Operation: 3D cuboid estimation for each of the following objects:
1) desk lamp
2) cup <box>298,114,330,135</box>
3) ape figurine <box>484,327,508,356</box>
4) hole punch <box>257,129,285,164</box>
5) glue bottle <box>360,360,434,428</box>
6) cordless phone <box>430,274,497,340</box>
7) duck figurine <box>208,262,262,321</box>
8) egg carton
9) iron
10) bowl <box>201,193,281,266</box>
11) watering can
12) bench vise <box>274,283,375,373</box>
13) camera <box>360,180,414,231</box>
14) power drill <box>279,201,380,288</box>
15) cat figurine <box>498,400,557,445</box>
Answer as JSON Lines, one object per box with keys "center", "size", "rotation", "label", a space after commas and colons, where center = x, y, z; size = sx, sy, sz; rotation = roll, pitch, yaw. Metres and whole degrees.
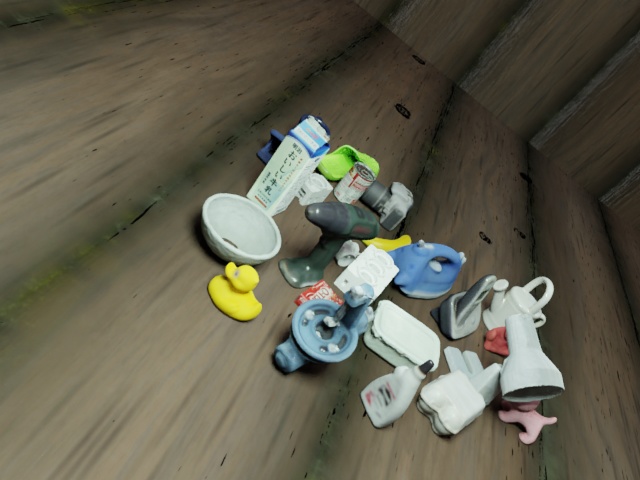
{"center": [0.387, 0.268, 1.208], "size": [0.118, 0.213, 0.203], "rotation": [18, 39, -30], "label": "desk lamp"}
{"center": [-0.031, -0.282, 1.550], "size": [0.092, 0.094, 0.118], "rotation": [32, 34, -12], "label": "cup"}
{"center": [0.462, 0.243, 1.425], "size": [0.077, 0.092, 0.076], "rotation": [48, 34, 13], "label": "ape figurine"}
{"center": [-0.085, -0.223, 1.428], "size": [0.108, 0.091, 0.101], "rotation": [44, 33, 6], "label": "hole punch"}
{"center": [0.142, 0.259, 1.009], "size": [0.037, 0.173, 0.078], "rotation": [3, 48, -43], "label": "glue bottle"}
{"center": [0.368, 0.147, 1.358], "size": [0.148, 0.185, 0.094], "rotation": [-9, 56, -50], "label": "cordless phone"}
{"center": [-0.138, 0.086, 1.013], "size": [0.104, 0.086, 0.078], "rotation": [43, 33, 5], "label": "duck figurine"}
{"center": [0.264, 0.325, 1.149], "size": [0.151, 0.069, 0.107], "rotation": [-10, 58, -50], "label": "egg carton"}
{"center": [0.282, 0.061, 1.414], "size": [0.259, 0.141, 0.118], "rotation": [9, 44, -39], "label": "iron"}
{"center": [-0.163, -0.007, 1.109], "size": [0.168, 0.074, 0.167], "rotation": [27, 35, -20], "label": "bowl"}
{"center": [0.515, 0.167, 1.475], "size": [0.173, 0.193, 0.100], "rotation": [18, 39, -31], "label": "watering can"}
{"center": [0.034, 0.131, 1.009], "size": [0.121, 0.219, 0.208], "rotation": [43, 33, 5], "label": "bench vise"}
{"center": [0.182, -0.120, 1.566], "size": [0.137, 0.100, 0.143], "rotation": [36, 33, -6], "label": "camera"}
{"center": [0.011, 0.004, 1.147], "size": [0.230, 0.208, 0.075], "rotation": [-5, 53, -48], "label": "power drill"}
{"center": [0.455, 0.364, 1.250], "size": [0.128, 0.117, 0.067], "rotation": [44, 33, 6], "label": "cat figurine"}
